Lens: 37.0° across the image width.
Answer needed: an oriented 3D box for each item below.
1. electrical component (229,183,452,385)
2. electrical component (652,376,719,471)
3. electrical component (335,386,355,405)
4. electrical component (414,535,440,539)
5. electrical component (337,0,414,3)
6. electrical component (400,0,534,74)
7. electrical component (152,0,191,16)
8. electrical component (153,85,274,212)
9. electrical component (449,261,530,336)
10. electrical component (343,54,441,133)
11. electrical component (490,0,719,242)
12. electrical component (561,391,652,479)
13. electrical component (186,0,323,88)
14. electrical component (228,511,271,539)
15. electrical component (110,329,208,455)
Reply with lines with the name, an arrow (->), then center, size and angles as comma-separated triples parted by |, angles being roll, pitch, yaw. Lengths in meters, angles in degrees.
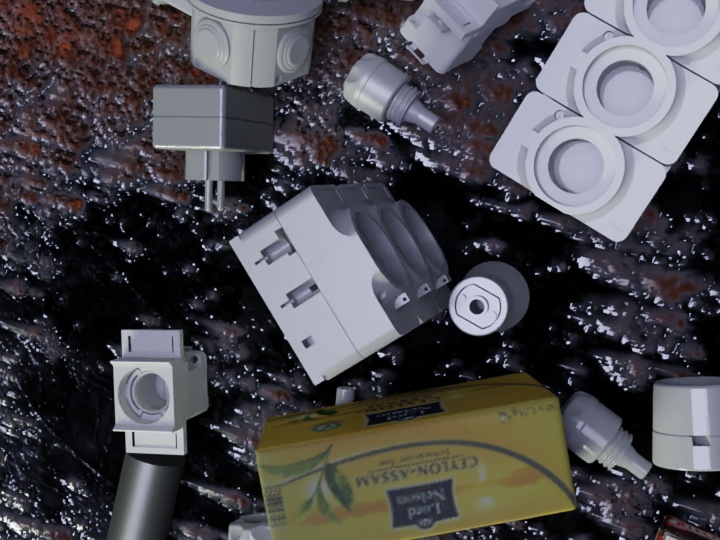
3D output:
electrical component -> 0.000, 0.000, 0.619 | 0.062, 0.150, 0.089 | -33, 86, 17
electrical component -> 0.196, 0.087, 0.620 | 0.055, 0.055, 0.047 | -3, 90, 16
electrical component -> -0.012, 0.106, 0.691 | 0.035, 0.035, 0.061 | 7, 94, 16
electrical component -> 0.009, 0.223, 0.679 | 0.079, 0.063, 0.121 | 20, 99, 14
electrical component -> 0.014, -0.225, 0.639 | 0.063, 0.079, 0.121 | 3, 96, -12
electrical component -> 0.061, -0.152, 0.631 | 0.042, 0.081, 0.063 | 48, 134, 8
electrical component -> -0.112, -0.217, 0.687 | 0.100, 0.048, 0.099 | 30, 102, 12
electrical component -> -0.091, -0.074, 0.674 | 0.047, 0.083, 0.075 | 3, 95, 16
electrical component -> 0.075, 0.019, 0.642 | 0.044, 0.065, 0.044 | 1, 94, 16
electrical component -> 0.022, -0.105, 0.665 | 0.061, 0.035, 0.035 | 34, 103, 9
electrical component -> 0.152, -0.102, 0.613 | 0.089, 0.062, 0.150 | 33, 102, 11
electrical component -> 0.147, 0.102, 0.645 | 0.061, 0.035, 0.035 | 37, 103, 8
electrical component -> -0.064, -0.148, 0.642 | 0.080, 0.080, 0.051 | 18, 125, 14
electrical component -> -0.063, 0.193, 0.708 | 0.043, 0.043, 0.062 | -4, 94, 16
electrical component -> -0.130, 0.078, 0.707 | 0.042, 0.064, 0.081 | 0, 94, 15
